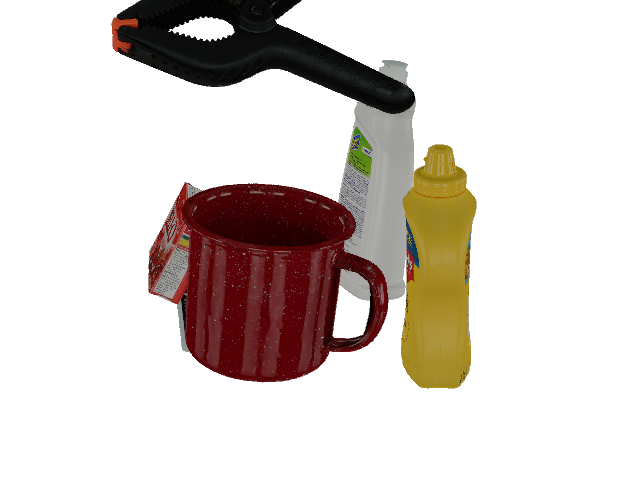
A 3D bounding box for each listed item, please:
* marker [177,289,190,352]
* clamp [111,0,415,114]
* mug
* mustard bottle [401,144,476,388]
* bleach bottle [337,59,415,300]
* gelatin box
[{"bbox_3d":[-0.141,0.059,1.107,0.020,0.121,0.020,-3,22,1],"label":"marker"},{"bbox_3d":[-0.039,-0.146,0.757,0.209,0.164,0.036,-13,-27,-15],"label":"clamp"},{"bbox_3d":[-0.020,0.026,0.574,0.117,0.081,0.093,13,24,16],"label":"mug"},{"bbox_3d":[0.094,0.016,0.853,0.058,0.192,0.096,1,26,4],"label":"mustard bottle"},{"bbox_3d":[0.065,-0.068,1.161,0.068,0.251,0.103,-3,23,-29],"label":"bleach bottle"},{"bbox_3d":[-0.117,0.000,0.896,0.030,0.073,0.089,24,18,-17],"label":"gelatin box"}]
